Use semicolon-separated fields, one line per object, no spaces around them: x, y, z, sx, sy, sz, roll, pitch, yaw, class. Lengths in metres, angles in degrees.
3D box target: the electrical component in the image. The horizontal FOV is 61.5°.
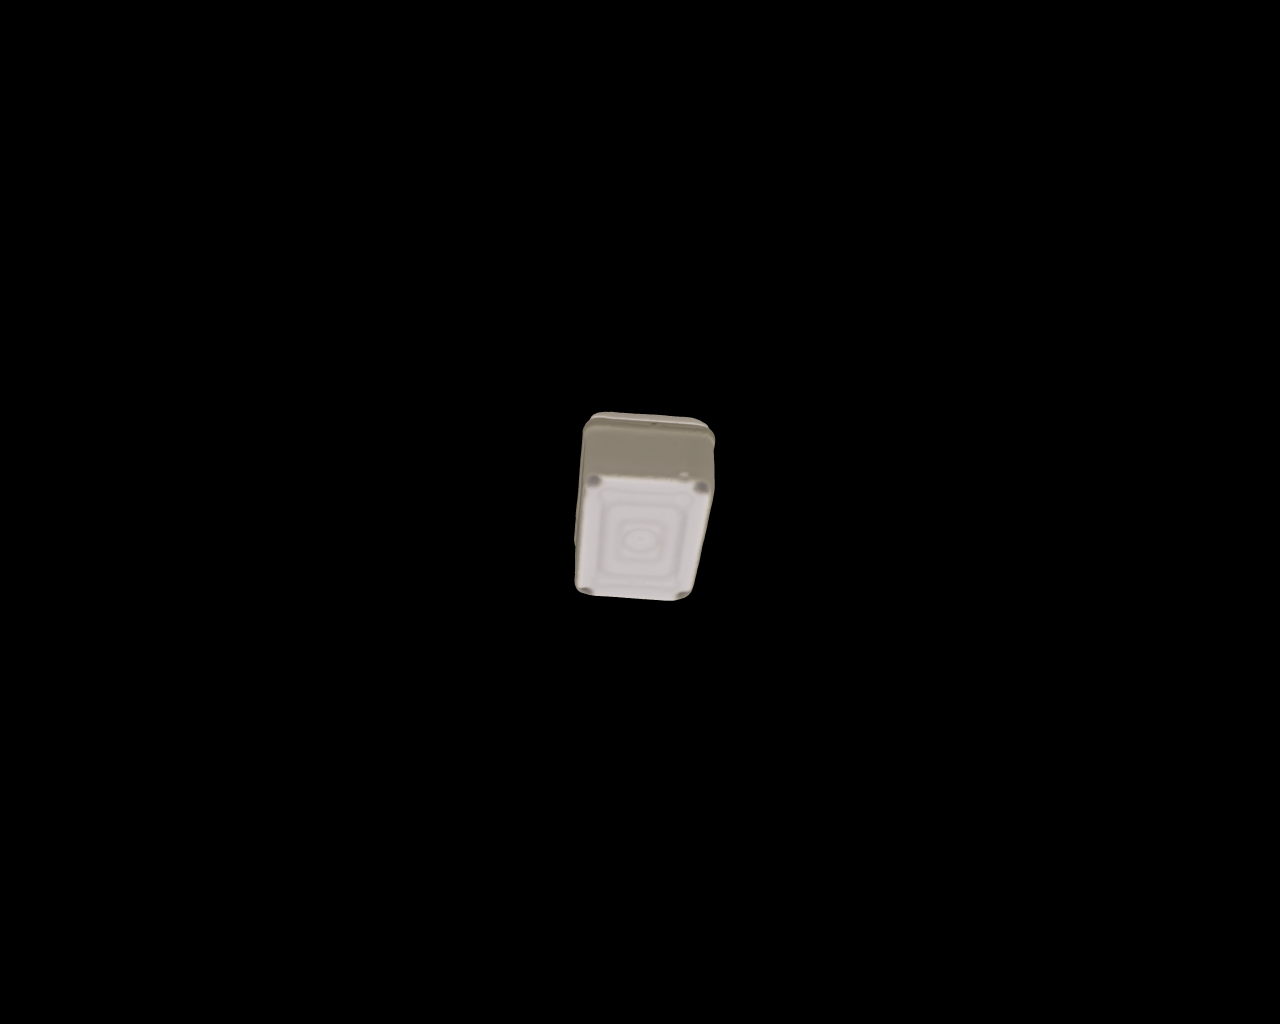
0.001;-0.003;0.650;0.078;0.057;0.113;4;-43;-4;electrical component
